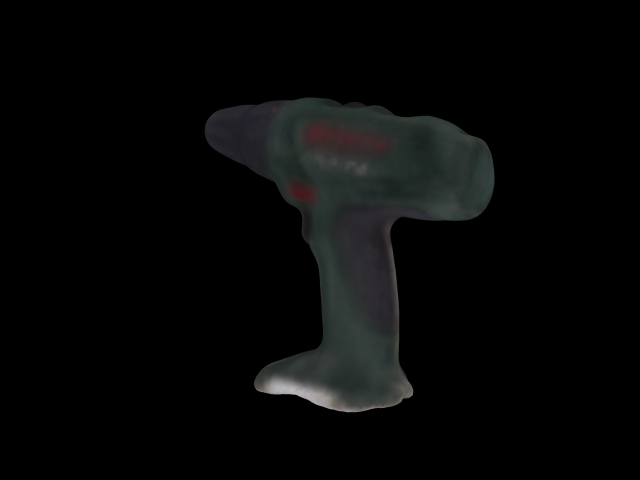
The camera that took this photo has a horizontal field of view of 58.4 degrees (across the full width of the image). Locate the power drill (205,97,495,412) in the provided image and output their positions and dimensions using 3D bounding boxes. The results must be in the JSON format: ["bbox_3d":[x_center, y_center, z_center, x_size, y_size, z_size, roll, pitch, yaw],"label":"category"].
[{"bbox_3d":[0.004,0.001,0.400,0.228,0.208,0.076,1,2,35],"label":"power drill"}]
